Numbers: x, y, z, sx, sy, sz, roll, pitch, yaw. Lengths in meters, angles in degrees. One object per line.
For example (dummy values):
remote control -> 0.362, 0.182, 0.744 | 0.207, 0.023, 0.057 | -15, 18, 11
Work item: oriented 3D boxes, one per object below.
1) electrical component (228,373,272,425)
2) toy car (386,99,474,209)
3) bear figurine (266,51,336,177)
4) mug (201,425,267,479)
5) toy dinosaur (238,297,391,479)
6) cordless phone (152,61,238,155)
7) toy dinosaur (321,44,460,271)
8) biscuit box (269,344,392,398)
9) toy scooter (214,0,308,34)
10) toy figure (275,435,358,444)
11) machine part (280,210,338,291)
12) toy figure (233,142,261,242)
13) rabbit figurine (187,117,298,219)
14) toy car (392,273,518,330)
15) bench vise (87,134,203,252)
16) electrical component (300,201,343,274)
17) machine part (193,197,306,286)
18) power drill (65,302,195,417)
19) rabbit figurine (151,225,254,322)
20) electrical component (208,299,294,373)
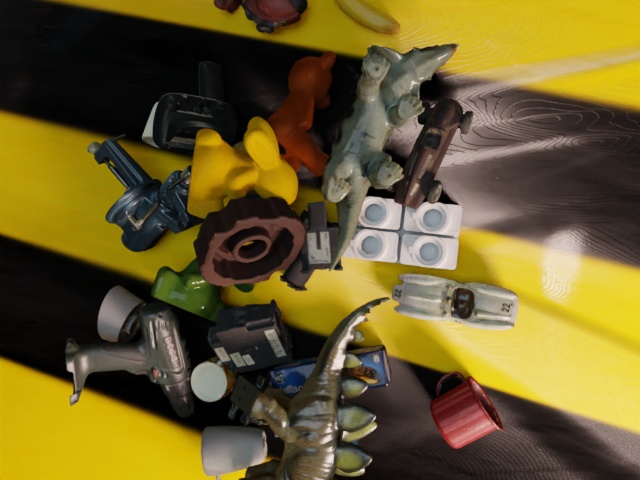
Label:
electrical component -> -0.118, 0.285, 0.966 | 0.078, 0.045, 0.102 | 17, 90, 41
toy car -> 0.177, -0.145, 0.875 | 0.089, 0.053, 0.202 | 22, 74, 22
bear figurine -> -0.024, -0.221, 0.935 | 0.120, 0.131, 0.196 | 1, 55, 44
mug -> -0.148, 0.380, 0.950 | 0.107, 0.081, 0.109 | -9, 83, 3
toy dinosaur -> -0.011, 0.297, 0.853 | 0.199, 0.105, 0.470 | 14, 101, 7
cordless phone -> -0.222, -0.246, 0.957 | 0.089, 0.146, 0.184 | -27, 66, 53
toy dinosaur -> 0.075, -0.156, 0.865 | 0.131, 0.192, 0.404 | 26, 96, -3
biscuit box -> 0.017, 0.230, 0.925 | 0.203, 0.059, 0.062 | -13, 86, 13
toy scooter -> -0.117, -0.439, 0.971 | 0.135, 0.075, 0.184 | -39, 77, 9
toy figure -> -0.012, 0.330, 0.930 | 0.155, 0.064, 0.057 | 9, 126, 17
machine part -> -0.025, 0.022, 0.954 | 0.084, 0.039, 0.138 | 22, 91, 4
toy figure -> -0.121, -0.085, 0.952 | 0.082, 0.089, 0.180 | 2, 86, 8
rabbit figurine -> -0.115, -0.112, 0.855 | 0.173, 0.122, 0.162 | 14, 115, -9
toy car -> 0.220, 0.101, 0.883 | 0.202, 0.056, 0.073 | 8, 90, 13
bench vise -> -0.324, -0.096, 0.967 | 0.240, 0.129, 0.223 | 49, 130, 2
electrical component -> -0.002, -0.003, 0.909 | 0.075, 0.048, 0.119 | -8, 86, 6
machine part -> -0.112, 0.003, 0.855 | 0.179, 0.179, 0.056 | -32, 55, 10
power drill -> -0.330, 0.230, 0.942 | 0.207, 0.086, 0.231 | -5, 107, -13
rabbit figurine -> -0.198, 0.049, 0.957 | 0.159, 0.121, 0.170 | 20, 78, 10
electrical component -> -0.123, 0.169, 0.932 | 0.134, 0.058, 0.114 | -12, 126, 7
